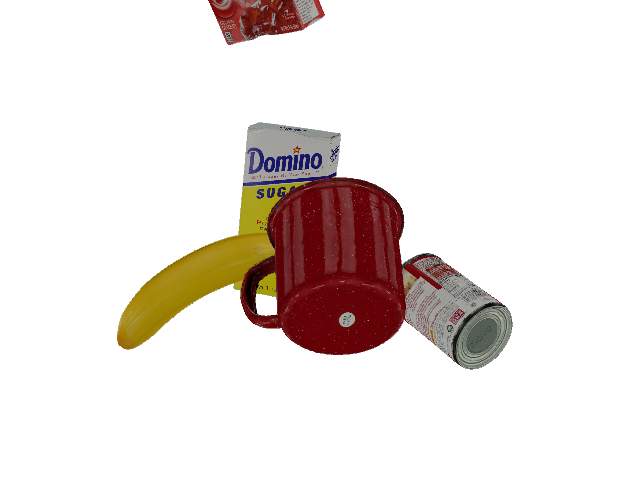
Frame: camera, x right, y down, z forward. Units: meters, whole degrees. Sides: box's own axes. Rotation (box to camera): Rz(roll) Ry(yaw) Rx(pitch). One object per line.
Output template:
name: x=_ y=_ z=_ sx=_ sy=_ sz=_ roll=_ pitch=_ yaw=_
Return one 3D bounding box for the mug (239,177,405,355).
mug: x=0.001 y=0.023 z=0.695 sx=0.117 sy=0.081 sz=0.093 roll=-17 pitch=-43 yaw=15

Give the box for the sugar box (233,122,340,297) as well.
sugar box: x=-0.036 y=-0.030 z=1.114 sx=0.093 sy=0.176 sz=0.048 roll=9 pitch=16 yaw=15

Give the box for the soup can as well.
soup can: x=0.118 y=0.063 z=0.975 sx=0.068 sy=0.068 sz=0.102 roll=0 pitch=25 yaw=-36

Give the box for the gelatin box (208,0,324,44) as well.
gelatin box: x=-0.048 y=-0.186 z=0.779 sx=0.089 sy=0.073 sz=0.030 roll=1 pitch=32 yaw=46

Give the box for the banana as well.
banana: x=-0.094 y=0.037 z=0.877 sx=0.198 sy=0.069 sz=0.037 roll=-22 pitch=39 yaw=13
